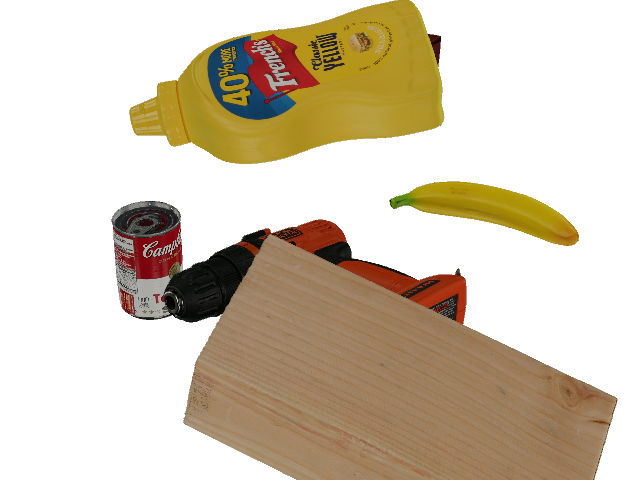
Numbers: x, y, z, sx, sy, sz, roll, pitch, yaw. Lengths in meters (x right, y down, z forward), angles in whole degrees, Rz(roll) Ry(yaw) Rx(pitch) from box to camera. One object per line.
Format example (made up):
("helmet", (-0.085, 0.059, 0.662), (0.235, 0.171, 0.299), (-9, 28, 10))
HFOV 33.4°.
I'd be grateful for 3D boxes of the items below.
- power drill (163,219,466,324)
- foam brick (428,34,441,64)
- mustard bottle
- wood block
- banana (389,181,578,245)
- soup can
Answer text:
("power drill", (0.000, 0.041, 0.809), (0.188, 0.057, 0.184), (21, 30, 37))
("foam brick", (0.054, -0.144, 0.877), (0.078, 0.051, 0.053), (13, 25, 18))
("mustard bottle", (-0.025, -0.094, 0.671), (0.191, 0.096, 0.058), (-12, -38, 1))
("wood block", (0.040, 0.093, 0.583), (0.206, 0.090, 0.090), (25, -33, 4))
("banana", (0.175, -0.030, 1.110), (0.198, 0.037, 0.069), (11, 39, 23))
("soup can", (-0.173, 0.021, 1.079), (0.068, 0.102, 0.068), (1, 31, -1))
